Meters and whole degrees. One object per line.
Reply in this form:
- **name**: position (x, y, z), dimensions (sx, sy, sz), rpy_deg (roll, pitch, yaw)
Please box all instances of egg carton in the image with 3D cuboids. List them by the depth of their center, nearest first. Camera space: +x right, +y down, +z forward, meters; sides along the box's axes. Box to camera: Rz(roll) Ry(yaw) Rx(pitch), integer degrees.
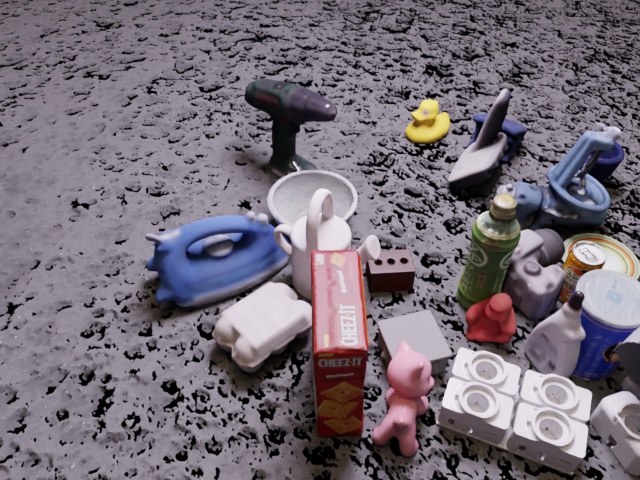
- **egg carton**: position (-0.085, 0.132, 0.889), dimensions (0.150, 0.069, 0.107), rpy_deg (-33, 54, -28)

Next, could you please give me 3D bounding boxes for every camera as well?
- **camera**: position (0.359, 0.036, 0.961), dimensions (0.137, 0.101, 0.142), rpy_deg (-26, 51, -23)

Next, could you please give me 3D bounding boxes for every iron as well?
- **iron**: position (-0.162, 0.009, 0.959), dimensions (0.259, 0.141, 0.118), rpy_deg (-18, 48, -17)

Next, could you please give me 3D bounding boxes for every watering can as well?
- **watering can**: position (0.009, 0.002, 0.929), dimensions (0.173, 0.194, 0.101), rpy_deg (-1, 46, -1)

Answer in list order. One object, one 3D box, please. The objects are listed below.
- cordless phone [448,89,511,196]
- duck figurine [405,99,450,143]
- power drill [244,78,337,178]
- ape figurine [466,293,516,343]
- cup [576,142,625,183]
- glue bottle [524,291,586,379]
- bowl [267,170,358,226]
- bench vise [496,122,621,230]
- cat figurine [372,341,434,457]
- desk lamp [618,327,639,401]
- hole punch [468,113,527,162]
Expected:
- **cordless phone**: position (0.322, -0.195, 1.128), dimensions (0.094, 0.185, 0.148), rpy_deg (18, 48, 17)
- **duck figurine**: position (0.243, -0.272, 1.272), dimensions (0.105, 0.086, 0.077), rpy_deg (-18, 48, -16)
- **power drill**: position (-0.054, -0.218, 1.134), dimensions (0.228, 0.208, 0.076), rpy_deg (33, 54, 28)
- **ape figurine**: position (0.271, 0.117, 0.888), dimensions (0.076, 0.092, 0.077), rpy_deg (-30, 53, -26)
- **cup**: position (0.535, -0.141, 1.138), dimensions (0.118, 0.095, 0.091), rpy_deg (-32, 53, -27)
- **glue bottle**: position (0.344, 0.132, 0.816), dimensions (0.037, 0.173, 0.078), rpy_deg (-17, 48, -15)
- **bowl**: position (-0.013, -0.053, 1.066), dimensions (0.167, 0.075, 0.167), rpy_deg (0, 46, 0)
- **bench vise**: position (0.430, -0.097, 1.007), dimensions (0.208, 0.220, 0.121), rpy_deg (-15, 47, -14)
- **cat figurine**: position (0.118, 0.209, 0.780), dimensions (0.067, 0.118, 0.128), rpy_deg (13, 47, 12)
- **desk lamp**: position (0.484, 0.160, 0.760), dimensions (0.204, 0.214, 0.117), rpy_deg (-28, 52, -25)
- **hole punch**: position (0.384, -0.239, 1.237), dimensions (0.108, 0.091, 0.101), rpy_deg (28, 52, 25)
